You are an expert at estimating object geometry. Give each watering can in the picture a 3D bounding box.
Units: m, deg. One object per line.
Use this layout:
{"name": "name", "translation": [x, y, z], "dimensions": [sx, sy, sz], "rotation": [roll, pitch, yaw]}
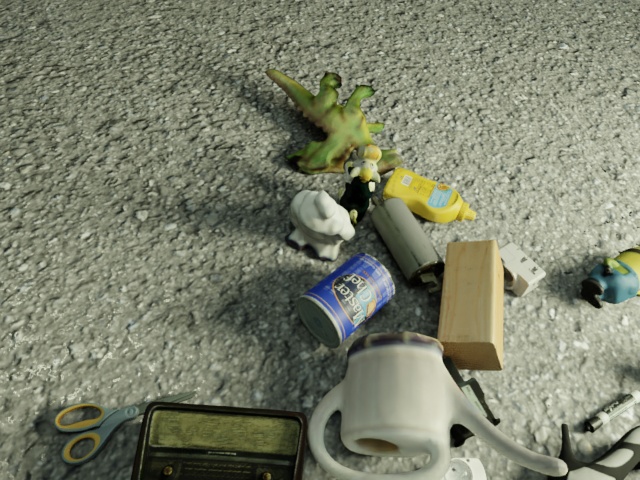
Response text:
{"name": "watering can", "translation": [0.149, 0.240, 0.741], "dimensions": [0.347, 0.102, 0.230], "rotation": [-8, 48, 18]}

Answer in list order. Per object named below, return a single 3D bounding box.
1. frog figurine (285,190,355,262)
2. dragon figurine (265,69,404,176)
{"name": "frog figurine", "translation": [0.003, -0.049, 0.966], "dimensions": [0.124, 0.155, 0.139], "rotation": [-32, 60, -29]}
{"name": "dragon figurine", "translation": [0.006, -0.257, 1.185], "dimensions": [0.412, 0.119, 0.247], "rotation": [22, 59, 14]}
